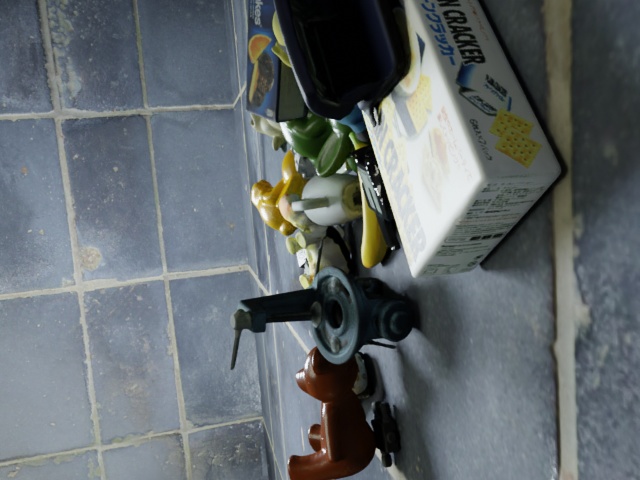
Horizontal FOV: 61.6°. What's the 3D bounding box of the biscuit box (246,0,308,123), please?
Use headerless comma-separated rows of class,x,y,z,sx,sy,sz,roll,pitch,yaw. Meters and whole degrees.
biscuit box,-0.048,-0.250,0.651,0.063,0.059,0.202,27,125,34

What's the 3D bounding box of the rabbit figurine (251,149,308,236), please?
rabbit figurine,-0.062,-0.105,1.083,0.162,0.122,0.173,-103,32,-55

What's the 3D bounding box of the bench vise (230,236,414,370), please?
bench vise,-0.008,0.086,0.693,0.224,0.240,0.128,28,115,56

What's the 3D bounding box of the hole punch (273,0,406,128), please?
hole punch,0.008,-0.170,0.478,0.116,0.092,0.142,145,106,-80

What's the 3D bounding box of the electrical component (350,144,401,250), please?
electrical component,0.081,-0.050,0.609,0.119,0.048,0.075,66,175,-18

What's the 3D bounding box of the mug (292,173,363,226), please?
mug,0.020,-0.061,0.777,0.107,0.109,0.080,1,96,64

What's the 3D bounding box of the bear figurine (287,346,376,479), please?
bear figurine,0.005,0.235,0.766,0.120,0.132,0.195,-40,-68,-63

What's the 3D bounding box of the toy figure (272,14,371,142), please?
toy figure,0.021,-0.194,0.600,0.180,0.082,0.089,52,168,-20

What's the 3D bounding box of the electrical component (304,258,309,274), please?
electrical component,0.009,0.105,0.985,0.115,0.058,0.134,-130,36,-71

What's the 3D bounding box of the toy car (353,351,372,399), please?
toy car,0.041,0.244,0.911,0.201,0.056,0.073,109,152,-61

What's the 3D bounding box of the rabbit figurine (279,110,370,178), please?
rabbit figurine,0.014,-0.164,0.729,0.170,0.121,0.159,-4,94,62

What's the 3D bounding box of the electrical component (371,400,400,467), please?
electrical component,0.095,0.281,0.775,0.063,0.021,0.094,136,127,-73

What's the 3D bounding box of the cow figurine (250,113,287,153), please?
cow figurine,-0.054,-0.220,0.903,0.127,0.085,0.195,47,152,-25

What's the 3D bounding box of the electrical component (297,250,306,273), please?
electrical component,-0.017,0.024,1.102,0.078,0.045,0.102,-46,47,36

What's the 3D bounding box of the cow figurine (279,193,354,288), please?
cow figurine,-0.001,-0.004,0.863,0.068,0.098,0.167,-8,103,60
